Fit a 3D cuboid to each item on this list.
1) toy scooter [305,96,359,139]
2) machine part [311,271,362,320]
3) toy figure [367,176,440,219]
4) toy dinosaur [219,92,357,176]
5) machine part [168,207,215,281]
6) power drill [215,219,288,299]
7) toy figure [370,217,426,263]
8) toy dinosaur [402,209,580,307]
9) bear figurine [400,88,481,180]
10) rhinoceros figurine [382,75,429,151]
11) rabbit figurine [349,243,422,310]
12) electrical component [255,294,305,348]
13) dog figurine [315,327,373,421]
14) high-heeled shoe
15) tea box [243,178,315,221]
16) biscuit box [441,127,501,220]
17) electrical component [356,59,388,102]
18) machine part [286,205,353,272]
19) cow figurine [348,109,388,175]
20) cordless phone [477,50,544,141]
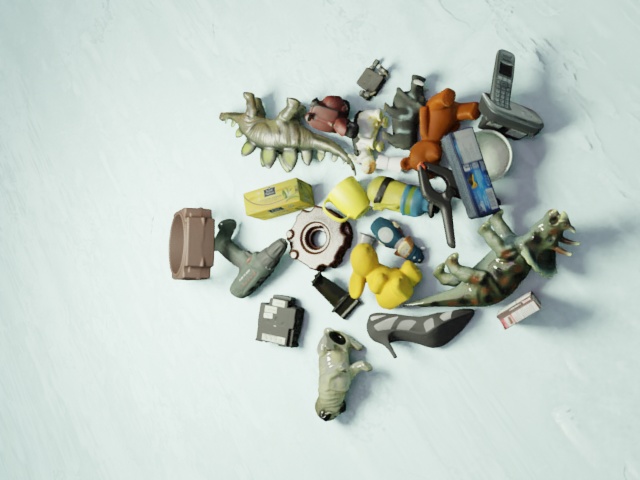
[{"bbox_3d":[0.019,-0.322,1.381,0.184,0.135,0.075,-107,30,-50],"label":"toy scooter"},{"bbox_3d":[0.034,0.139,1.388,0.139,0.039,0.084,44,108,-1],"label":"machine part"},{"bbox_3d":[0.205,-0.106,1.331,0.180,0.082,0.089,12,94,26],"label":"toy figure"},{"bbox_3d":[-0.099,-0.288,1.482,0.472,0.105,0.198,16,97,26],"label":"toy dinosaur"},{"bbox_3d":[-0.366,0.013,1.517,0.201,0.087,0.201,-10,79,61],"label":"machine part"},{"bbox_3d":[-0.205,0.032,1.493,0.207,0.086,0.232,41,113,18],"label":"power drill"},{"bbox_3d":[0.193,0.005,1.339,0.155,0.058,0.064,42,140,21],"label":"toy figure"},{"bbox_3d":[0.390,0.073,1.213,0.192,0.131,0.404,47,112,13],"label":"toy dinosaur"},{"bbox_3d":[0.280,-0.246,1.284,0.132,0.120,0.195,14,83,68],"label":"bear figurine"},{"bbox_3d":[0.220,-0.320,1.352,0.112,0.073,0.190,10,89,26],"label":"rhinoceros figurine"},{"bbox_3d":[0.140,0.080,1.312,0.173,0.122,0.162,45,140,-7],"label":"rabbit figurine"},{"bbox_3d":[-0.106,0.215,1.447,0.115,0.058,0.134,9,88,23],"label":"electrical component"},{"bbox_3d":[0.023,0.340,1.363,0.190,0.121,0.172,-60,31,26],"label":"dog figurine"},{"bbox_3d":[0.237,0.193,1.306,0.249,0.086,0.145,-26,43,2],"label":"high-heeled shoe"},{"bbox_3d":[-0.111,-0.109,1.464,0.170,0.098,0.068,-13,78,24],"label":"tea box"},{"bbox_3d":[0.340,-0.148,1.214,0.059,0.063,0.202,-18,90,-7],"label":"biscuit box"},{"bbox_3d":[0.138,-0.419,1.415,0.078,0.045,0.102,46,103,20],"label":"electrical component"},{"bbox_3d":[-0.003,-0.004,1.427,0.180,0.056,0.179,-3,83,23],"label":"machine part"},{"bbox_3d":[0.114,-0.255,1.395,0.098,0.068,0.167,11,85,30],"label":"cow figurine"},{"bbox_3d":[0.442,-0.333,1.229,0.146,0.089,0.184,14,80,-14],"label":"cordless phone"}]
